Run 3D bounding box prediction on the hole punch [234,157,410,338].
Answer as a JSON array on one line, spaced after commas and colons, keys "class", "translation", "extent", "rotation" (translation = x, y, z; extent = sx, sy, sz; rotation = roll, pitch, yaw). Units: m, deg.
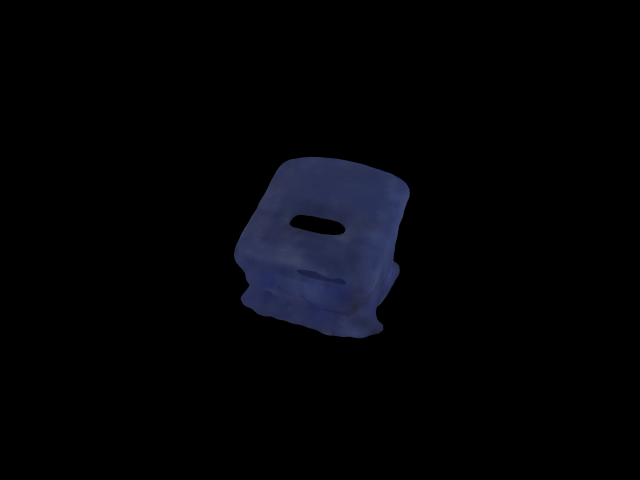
[{"class": "hole punch", "translation": [0.004, 0.001, 0.400], "extent": [0.108, 0.091, 0.101], "rotation": [12, 33, 20]}]
